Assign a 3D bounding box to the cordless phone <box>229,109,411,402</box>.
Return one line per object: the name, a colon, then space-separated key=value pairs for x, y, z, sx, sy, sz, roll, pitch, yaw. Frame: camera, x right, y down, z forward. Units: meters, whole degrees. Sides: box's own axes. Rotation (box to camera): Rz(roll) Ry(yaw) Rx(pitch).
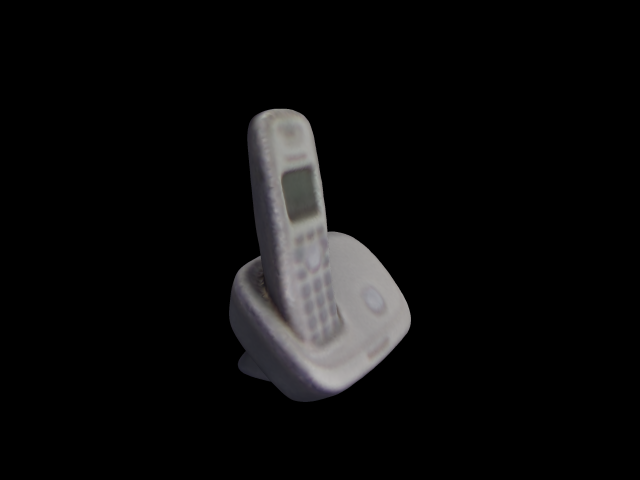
cordless phone: x=0.004 y=0.001 z=0.400 sx=0.093 sy=0.185 sz=0.148 roll=9 pitch=19 yaw=29
